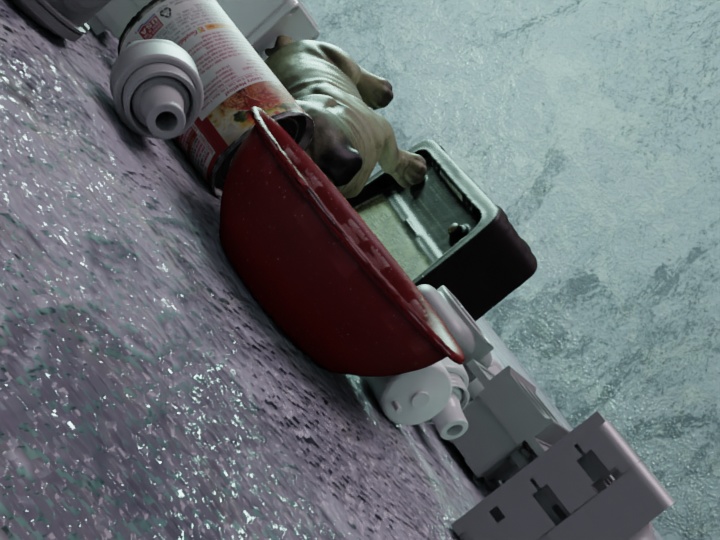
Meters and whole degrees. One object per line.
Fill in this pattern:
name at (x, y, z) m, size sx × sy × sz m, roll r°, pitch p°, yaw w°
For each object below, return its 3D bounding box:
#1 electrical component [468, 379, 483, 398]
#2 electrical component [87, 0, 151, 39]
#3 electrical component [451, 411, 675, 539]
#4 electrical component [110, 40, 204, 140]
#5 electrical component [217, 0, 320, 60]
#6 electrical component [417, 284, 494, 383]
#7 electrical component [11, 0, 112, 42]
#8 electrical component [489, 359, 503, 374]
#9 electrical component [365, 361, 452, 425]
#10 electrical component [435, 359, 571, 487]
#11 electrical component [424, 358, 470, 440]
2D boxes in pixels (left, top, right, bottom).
electrical component at (0.090, 0.101, 0.830) m, size 0.046 × 0.040 × 0.040 m, roll 48°, pitch 3°, yaw 31°
electrical component at (-0.156, -0.189, 0.629) m, size 0.096 × 0.061 × 0.061 m, roll 49°, pitch 6°, yaw -22°
electrical component at (0.113, 0.128, 0.563) m, size 0.061 × 0.089 × 0.150 m, roll 52°, pitch 6°, yaw 16°
electrical component at (-0.095, -0.082, 0.511) m, size 0.043 × 0.043 × 0.062 m, roll 47°, pitch 8°, yaw -33°
electrical component at (-0.096, -0.190, 0.881) m, size 0.056 × 0.109 × 0.109 m, roll 49°, pitch 5°, yaw 6°
electrical component at (0.053, 0.051, 0.751) m, size 0.053 × 0.059 × 0.095 m, roll 54°, pitch 6°, yaw 27°
electrical component at (-0.148, -0.153, 0.511) m, size 0.080 × 0.051 × 0.080 m, roll 50°, pitch 5°, yaw -7°
electrical component at (0.101, 0.105, 0.873) m, size 0.048 × 0.048 × 0.062 m, roll 47°, pitch 14°, yaw -35°
electrical component at (0.021, 0.050, 0.589) m, size 0.040 × 0.040 × 0.078 m, roll 47°, pitch 7°, yaw -36°
electrical component at (0.098, 0.108, 0.720) m, size 0.078 × 0.063 × 0.121 m, roll 53°, pitch 6°, yaw 20°
electrical component at (0.044, 0.071, 0.634) m, size 0.048 × 0.048 × 0.062 m, roll 45°, pitch 14°, yaw -45°
